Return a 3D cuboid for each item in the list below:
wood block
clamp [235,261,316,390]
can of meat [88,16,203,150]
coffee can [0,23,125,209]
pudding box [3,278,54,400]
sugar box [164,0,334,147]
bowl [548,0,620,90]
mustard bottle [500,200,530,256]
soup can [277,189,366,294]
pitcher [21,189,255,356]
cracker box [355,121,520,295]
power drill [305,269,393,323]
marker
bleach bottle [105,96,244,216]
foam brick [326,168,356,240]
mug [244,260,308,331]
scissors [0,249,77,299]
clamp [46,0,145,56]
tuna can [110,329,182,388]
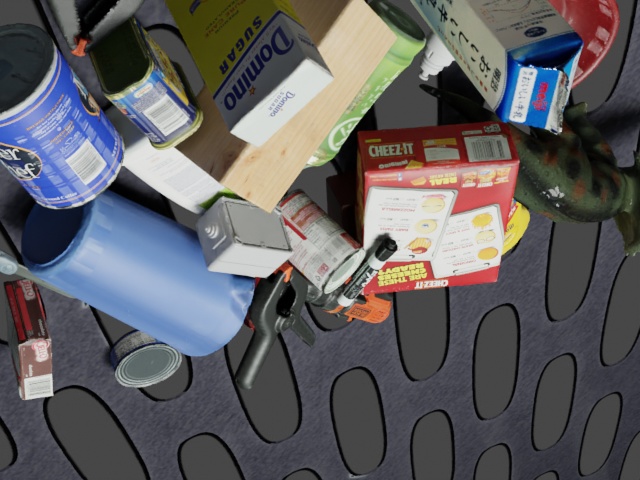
[{"bbox_3d":[-0.035,-0.141,0.993,0.206,0.091,0.090,-54,147,3],"label":"wood block"},{"bbox_3d":[-0.055,0.095,1.216,0.120,0.039,0.171,-42,145,-31],"label":"clamp"},{"bbox_3d":[-0.159,-0.144,0.959,0.057,0.102,0.083,-33,142,7],"label":"can of meat"},{"bbox_3d":[-0.249,-0.107,0.945,0.103,0.103,0.140,-28,145,0],"label":"coffee can"},{"bbox_3d":[-0.322,0.110,1.179,0.039,0.090,0.114,-9,142,-22],"label":"pudding box"},{"bbox_3d":[-0.065,-0.175,0.916,0.093,0.176,0.048,-41,143,19],"label":"sugar box"},{"bbox_3d":[0.241,-0.223,1.160,0.162,0.055,0.162,-18,143,-14],"label":"bowl"},{"bbox_3d":[0.212,-0.038,1.338,0.096,0.058,0.191,-38,155,0],"label":"mustard bottle"},{"bbox_3d":[-0.008,0.001,1.180,0.068,0.102,0.068,-42,165,-15],"label":"soup can"},{"bbox_3d":[-0.201,0.030,1.140,0.149,0.145,0.242,-49,137,8],"label":"pitcher"},{"bbox_3d":[0.123,-0.034,1.190,0.164,0.072,0.214,-5,142,-2],"label":"cracker box"},{"bbox_3d":[0.070,0.028,1.363,0.188,0.057,0.184,-42,144,23],"label":"power drill"},{"bbox_3d":[0.053,0.036,1.194,0.020,0.020,0.121,-2,147,-32],"label":"marker"},{"bbox_3d":[-0.123,-0.068,1.112,0.102,0.068,0.250,-32,147,7],"label":"bleach bottle"},{"bbox_3d":[0.040,-0.039,1.262,0.053,0.051,0.078,-17,143,-12],"label":"foam brick"},{"bbox_3d":[-0.062,0.056,1.280,0.081,0.093,0.117,-40,133,8],"label":"mug"},{"bbox_3d":[-0.346,0.031,1.111,0.096,0.016,0.201,-27,138,8],"label":"scissors"},{"bbox_3d":[-0.182,-0.244,0.873,0.164,0.036,0.210,7,133,-37],"label":"clamp"},{"bbox_3d":[-0.219,0.146,1.339,0.086,0.034,0.086,-17,143,-14],"label":"tuna can"}]
